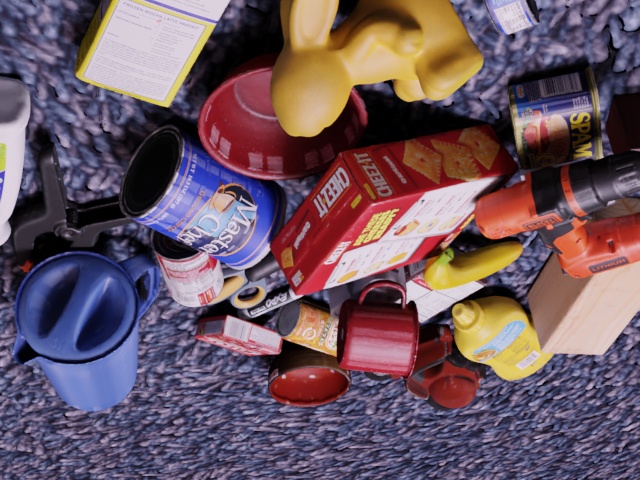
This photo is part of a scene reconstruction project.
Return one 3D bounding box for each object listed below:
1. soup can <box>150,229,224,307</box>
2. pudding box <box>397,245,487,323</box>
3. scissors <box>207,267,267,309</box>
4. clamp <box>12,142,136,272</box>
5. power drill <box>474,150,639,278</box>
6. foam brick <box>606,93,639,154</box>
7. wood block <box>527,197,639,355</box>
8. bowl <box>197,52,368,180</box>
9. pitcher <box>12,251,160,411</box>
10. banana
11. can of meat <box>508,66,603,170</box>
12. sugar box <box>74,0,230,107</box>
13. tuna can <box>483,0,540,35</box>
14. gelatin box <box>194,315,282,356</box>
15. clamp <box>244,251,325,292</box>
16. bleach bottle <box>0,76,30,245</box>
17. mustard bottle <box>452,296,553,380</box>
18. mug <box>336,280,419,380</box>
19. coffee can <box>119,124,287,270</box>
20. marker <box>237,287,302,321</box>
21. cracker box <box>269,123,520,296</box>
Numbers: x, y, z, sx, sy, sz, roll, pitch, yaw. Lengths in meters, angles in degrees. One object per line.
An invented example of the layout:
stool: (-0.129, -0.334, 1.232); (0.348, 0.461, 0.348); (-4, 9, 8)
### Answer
soup can: (-0.148, 0.023, 1.207); (0.068, 0.068, 0.102); (-6, 144, 1)
pudding box: (0.132, 0.052, 1.306); (0.089, 0.039, 0.114); (25, 136, -36)
scissors: (-0.059, 0.032, 1.275); (0.202, 0.016, 0.096); (-29, 144, 21)
clamp: (-0.261, -0.021, 1.158); (0.164, 0.036, 0.210); (18, 140, -30)
power drill: (0.275, -0.025, 1.087); (0.185, 0.057, 0.187); (-17, 151, 32)
foam brick: (0.327, -0.104, 1.084); (0.051, 0.078, 0.053); (-4, 144, 0)
wood block: (0.332, 0.046, 1.279); (0.090, 0.091, 0.206); (3, 143, -12)
bowl: (-0.037, -0.128, 1.025); (0.162, 0.055, 0.162); (-3, 144, -3)
pitcher: (-0.265, 0.113, 1.255); (0.149, 0.145, 0.243); (3, 156, -5)
banana: (0.167, 0.030, 1.216); (0.070, 0.037, 0.197); (-24, 171, 32)
can of meat: (0.236, -0.119, 1.071); (0.084, 0.057, 0.102); (-9, 143, 10)
sugar box: (-0.141, -0.198, 0.926); (0.093, 0.048, 0.176); (15, 136, -25)
tuna can: (0.156, -0.218, 0.902); (0.034, 0.086, 0.086); (-18, 142, 20)
gelatin box: (-0.103, 0.123, 1.359); (0.089, 0.030, 0.073); (23, 161, -31)
clamp: (-0.008, 0.001, 1.208); (0.120, 0.039, 0.172); (-3, 141, -36)
bleach bottle: (-0.343, -0.060, 1.077); (0.102, 0.068, 0.251); (3, 145, -11)
mustard bottle: (0.227, 0.120, 1.375); (0.096, 0.058, 0.191); (-41, 138, 18)
mug: (0.066, 0.101, 1.230); (0.081, 0.093, 0.117); (6, 112, -7)
coffee can: (-0.119, -0.042, 1.092); (0.140, 0.103, 0.103); (28, 132, -36)
marker: (-0.049, 0.072, 1.327); (0.121, 0.020, 0.020); (-24, 140, 24)
cracker box: (0.075, -0.034, 1.087); (0.213, 0.072, 0.164); (-14, 154, -39)
